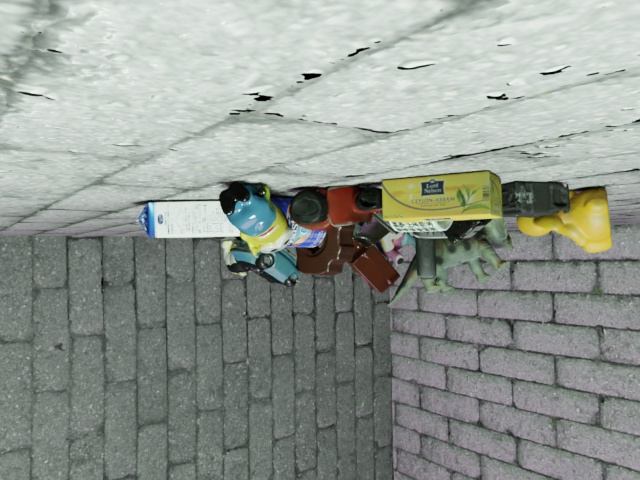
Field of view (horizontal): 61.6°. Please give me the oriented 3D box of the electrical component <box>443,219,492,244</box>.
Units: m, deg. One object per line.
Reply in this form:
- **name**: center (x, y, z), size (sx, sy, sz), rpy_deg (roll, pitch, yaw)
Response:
- **electrical component**: center (0.290, -0.033, 1.049), size (0.075, 0.048, 0.119), rpy_deg (-43, 160, 25)

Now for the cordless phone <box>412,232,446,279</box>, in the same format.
- **cordless phone**: center (0.300, 0.004, 1.323), size (0.147, 0.184, 0.088), rpy_deg (-1, 174, 2)

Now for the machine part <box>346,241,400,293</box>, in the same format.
- **machine part**: center (0.118, 0.044, 1.506), size (0.201, 0.087, 0.201), rpy_deg (48, -178, -30)

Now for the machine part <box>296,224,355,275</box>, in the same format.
- **machine part**: center (-0.002, -0.004, 1.188), size (0.180, 0.179, 0.056), rpy_deg (-3, 176, 41)

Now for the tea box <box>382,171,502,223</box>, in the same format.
- **tea box**: center (0.194, -0.064, 0.851), size (0.170, 0.068, 0.098), rpy_deg (-1, 180, 30)

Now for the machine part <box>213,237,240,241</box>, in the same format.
- **machine part**: center (-0.213, -0.036, 1.436), size (0.079, 0.079, 0.243), rpy_deg (-2, 178, 34)

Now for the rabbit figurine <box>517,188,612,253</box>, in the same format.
- **rabbit figurine**: center (0.470, -0.039, 1.049), size (0.173, 0.121, 0.162), rpy_deg (-2, 174, 34)

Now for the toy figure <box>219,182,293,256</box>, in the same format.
- **toy figure**: center (-0.104, -0.041, 0.902), size (0.082, 0.089, 0.180), rpy_deg (-14, 151, 18)

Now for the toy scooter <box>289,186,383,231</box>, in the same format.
- **toy scooter**: center (0.043, -0.057, 0.955), size (0.184, 0.075, 0.135), rpy_deg (-6, 176, 19)

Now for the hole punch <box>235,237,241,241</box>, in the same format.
- **hole punch**: center (-0.177, -0.046, 1.240), size (0.116, 0.092, 0.142), rpy_deg (31, -177, 3)

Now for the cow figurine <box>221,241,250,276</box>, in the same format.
- **cow figurine**: center (-0.175, 0.042, 1.359), size (0.167, 0.098, 0.068), rpy_deg (-6, 177, 40)

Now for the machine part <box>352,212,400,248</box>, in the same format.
- **machine part**: center (0.120, -0.027, 1.100), size (0.084, 0.039, 0.139), rpy_deg (34, 145, -7)

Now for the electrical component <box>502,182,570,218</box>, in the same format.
- **electrical component**: center (0.362, -0.070, 0.974), size (0.115, 0.058, 0.134), rpy_deg (1, 177, -15)

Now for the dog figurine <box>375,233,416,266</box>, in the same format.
- **dog figurine**: center (0.181, -0.029, 1.501), size (0.108, 0.191, 0.219), rpy_deg (-38, -149, -6)

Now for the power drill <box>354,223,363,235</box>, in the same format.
- **power drill**: center (0.142, -0.047, 1.260), size (0.232, 0.086, 0.207), rpy_deg (2, 180, -40)

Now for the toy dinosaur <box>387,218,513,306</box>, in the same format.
- **toy dinosaur**: center (0.342, 0.032, 1.402), size (0.405, 0.192, 0.131), rpy_deg (-14, 153, -8)

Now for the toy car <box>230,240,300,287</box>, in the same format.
- **toy car**: center (-0.103, 0.030, 1.159), size (0.161, 0.103, 0.109), rpy_deg (34, 162, -35)
